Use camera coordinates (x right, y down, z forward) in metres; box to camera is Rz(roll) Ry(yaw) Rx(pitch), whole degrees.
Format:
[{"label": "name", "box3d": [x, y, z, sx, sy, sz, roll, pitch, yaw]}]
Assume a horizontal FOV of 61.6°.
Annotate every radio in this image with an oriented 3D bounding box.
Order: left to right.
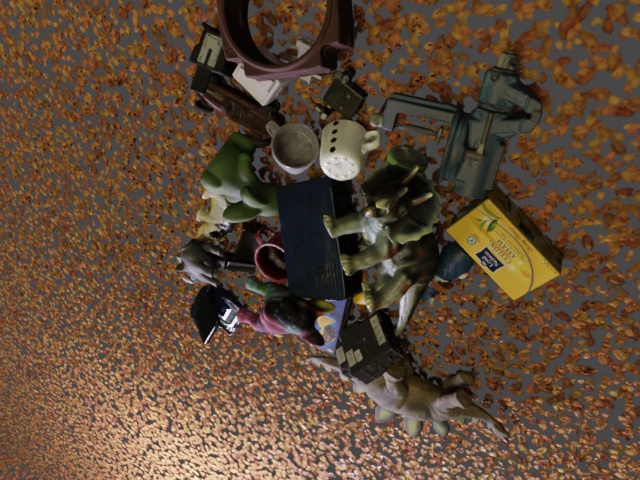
[{"label": "radio", "box3d": [-0.002, -0.003, 1.021, 0.131, 0.073, 0.229, -4, 96, 33]}]

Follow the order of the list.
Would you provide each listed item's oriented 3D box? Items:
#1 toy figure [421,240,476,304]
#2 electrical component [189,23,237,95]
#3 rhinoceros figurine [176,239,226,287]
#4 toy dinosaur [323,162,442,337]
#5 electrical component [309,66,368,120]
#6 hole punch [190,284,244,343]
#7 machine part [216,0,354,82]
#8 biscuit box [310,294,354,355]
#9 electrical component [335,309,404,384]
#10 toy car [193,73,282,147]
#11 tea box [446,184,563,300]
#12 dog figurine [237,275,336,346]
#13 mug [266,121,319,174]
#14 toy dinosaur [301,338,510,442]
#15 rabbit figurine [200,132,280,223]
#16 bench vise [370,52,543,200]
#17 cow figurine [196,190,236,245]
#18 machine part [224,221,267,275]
[{"label": "toy figure", "box3d": [0.227, 0.059, 0.977, 0.058, 0.064, 0.154, 8, 139, -23]}, {"label": "electrical component", "box3d": [-0.191, -0.319, 0.966, 0.075, 0.048, 0.119, 21, 102, 16]}, {"label": "rhinoceros figurine", "box3d": [-0.275, 0.057, 1.218, 0.112, 0.073, 0.190, 16, 160, -4]}, {"label": "toy dinosaur", "box3d": [0.138, 0.020, 0.911, 0.192, 0.131, 0.404, -25, 138, 9]}, {"label": "electrical component", "box3d": [0.033, -0.242, 0.914, 0.078, 0.045, 0.102, 45, 130, 1]}, {"label": "hole punch", "box3d": [-0.251, 0.175, 1.315, 0.116, 0.092, 0.142, 59, 138, 26]}, {"label": "machine part", "box3d": [-0.056, -0.355, 0.833, 0.201, 0.087, 0.201, 0, 102, 21]}, {"label": "biscuit box", "box3d": [0.031, 0.147, 1.140, 0.059, 0.063, 0.202, 21, 126, 16]}, {"label": "electrical component", "box3d": [0.094, 0.219, 1.087, 0.134, 0.115, 0.058, -38, 126, 19]}, {"label": "toy car", "box3d": [-0.163, -0.253, 1.017, 0.202, 0.053, 0.089, 31, 132, 9]}, {"label": "tea box", "box3d": [0.307, 0.004, 0.892, 0.169, 0.068, 0.098, 44, 129, -2]}, {"label": "dog figurine", "box3d": [-0.055, 0.156, 1.108, 0.219, 0.108, 0.191, 12, 166, 37]}, {"label": "mug", "box3d": [-0.055, -0.164, 0.971, 0.109, 0.081, 0.107, 38, 173, 2]}, {"label": "toy dinosaur", "box3d": [0.166, 0.316, 1.142, 0.472, 0.105, 0.198, 22, 130, 22]}, {"label": "rabbit figurine", "box3d": [-0.136, -0.106, 1.042, 0.170, 0.159, 0.121, 33, 121, -11]}, {"label": "bench vise", "box3d": [0.198, -0.180, 0.810, 0.241, 0.129, 0.223, 16, 126, 13]}, {"label": "cow figurine", "box3d": [-0.212, -0.047, 1.162, 0.098, 0.068, 0.167, 28, 130, 4]}, {"label": "machine part", "box3d": [-0.162, 0.020, 1.175, 0.084, 0.039, 0.138, 15, 124, -16]}]
